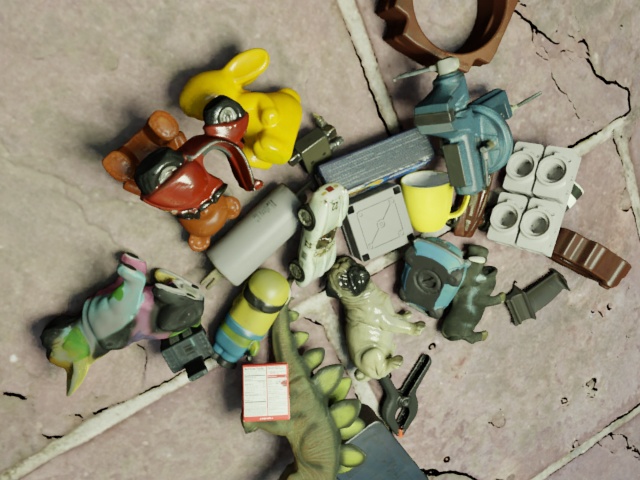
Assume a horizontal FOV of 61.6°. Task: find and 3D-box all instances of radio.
[{"bbox_3d":[0.105,0.433,1.035,0.131,0.073,0.229,-39,112,-7],"label":"radio"}]

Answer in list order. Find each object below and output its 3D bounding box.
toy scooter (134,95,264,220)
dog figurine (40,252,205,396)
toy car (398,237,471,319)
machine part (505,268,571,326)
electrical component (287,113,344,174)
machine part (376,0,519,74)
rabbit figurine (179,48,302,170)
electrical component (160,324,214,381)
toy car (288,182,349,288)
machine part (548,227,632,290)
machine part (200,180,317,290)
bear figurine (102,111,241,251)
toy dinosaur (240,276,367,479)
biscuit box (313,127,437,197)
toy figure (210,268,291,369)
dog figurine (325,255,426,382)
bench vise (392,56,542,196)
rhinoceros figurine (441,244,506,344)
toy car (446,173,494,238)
[{"bbox_3d":[-0.147,-0.090,0.721,0.184,0.075,0.135,-46,126,-14],"label":"toy scooter"},{"bbox_3d":[-0.302,0.138,0.816,0.191,0.109,0.219,32,95,-25],"label":"dog figurine"},{"bbox_3d":[0.208,0.057,0.957,0.103,0.109,0.161,-38,146,-42],"label":"toy car"},{"bbox_3d":[0.440,0.111,1.091,0.139,0.039,0.084,-30,105,-8],"label":"machine part"},{"bbox_3d":[-0.015,-0.155,0.871,0.102,0.045,0.078,-40,153,-3],"label":"electrical component"},{"bbox_3d":[0.208,-0.387,0.874,0.201,0.087,0.201,21,95,-23],"label":"machine part"},{"bbox_3d":[-0.115,-0.199,0.791,0.173,0.122,0.162,18,92,-20],"label":"rabbit figurine"},{"bbox_3d":[-0.210,0.171,0.844,0.075,0.119,0.047,-26,113,-9],"label":"electrical component"},{"bbox_3d":[-0.002,-0.003,0.856,0.073,0.056,0.201,-34,148,-39],"label":"toy car"},{"bbox_3d":[0.487,0.028,1.019,0.179,0.179,0.056,28,95,-22],"label":"machine part"},{"bbox_3d":[-0.098,-0.009,0.862,0.243,0.079,0.079,-43,111,-4],"label":"machine part"},{"bbox_3d":[-0.206,-0.076,0.786,0.120,0.132,0.195,-43,105,-9],"label":"bear figurine"},{"bbox_3d":[-0.029,0.296,0.923,0.199,0.105,0.471,-17,92,-4],"label":"toy dinosaur"},{"bbox_3d":[0.093,-0.125,0.901,0.203,0.059,0.063,-23,85,-12],"label":"biscuit box"},{"bbox_3d":[-0.114,0.130,0.879,0.082,0.089,0.180,35,93,-12],"label":"toy figure"},{"bbox_3d":[0.062,0.140,0.947,0.190,0.121,0.172,36,79,-11],"label":"dog figurine"},{"bbox_3d":[0.251,-0.200,0.878,0.240,0.129,0.223,-33,103,-36],"label":"bench vise"},{"bbox_3d":[0.284,0.102,1.023,0.112,0.073,0.190,13,100,-10],"label":"rhinoceros figurine"},{"bbox_3d":[0.289,-0.102,0.985,0.089,0.053,0.202,7,99,-23],"label":"toy car"}]
